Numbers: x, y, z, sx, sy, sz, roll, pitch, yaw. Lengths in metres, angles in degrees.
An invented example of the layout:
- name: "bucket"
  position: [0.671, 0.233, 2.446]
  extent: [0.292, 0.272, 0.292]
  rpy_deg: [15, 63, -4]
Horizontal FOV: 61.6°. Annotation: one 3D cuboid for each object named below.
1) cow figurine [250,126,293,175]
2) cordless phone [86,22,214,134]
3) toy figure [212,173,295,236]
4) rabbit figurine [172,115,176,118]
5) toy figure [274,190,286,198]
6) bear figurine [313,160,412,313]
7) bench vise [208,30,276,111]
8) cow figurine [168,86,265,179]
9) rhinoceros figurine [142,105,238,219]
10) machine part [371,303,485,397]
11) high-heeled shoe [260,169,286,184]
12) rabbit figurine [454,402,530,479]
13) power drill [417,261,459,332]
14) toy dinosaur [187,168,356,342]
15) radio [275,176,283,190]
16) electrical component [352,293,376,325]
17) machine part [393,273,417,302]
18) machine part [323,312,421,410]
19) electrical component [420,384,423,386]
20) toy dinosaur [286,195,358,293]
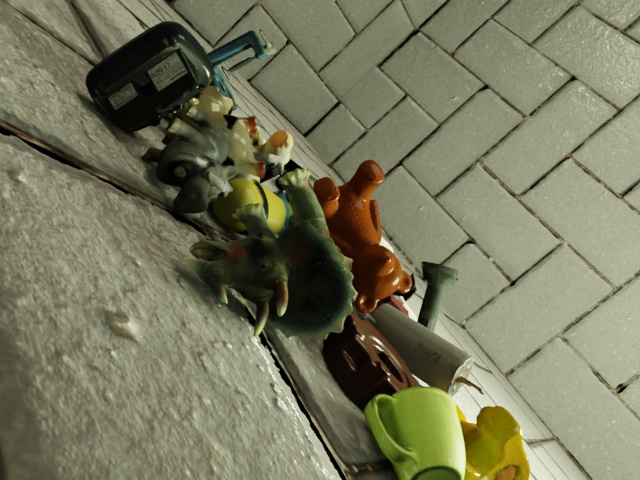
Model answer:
- name: "cow figurine"
  position: [-0.107, -0.148, 0.944]
  extent: [0.168, 0.068, 0.098]
  rpy_deg: [7, -25, 33]
- name: "cordless phone"
  position: [-0.202, -0.202, 0.710]
  extent: [0.088, 0.147, 0.184]
  rpy_deg: [58, 8, -6]
- name: "toy figure"
  position: [-0.081, -0.033, 0.781]
  extent: [0.180, 0.082, 0.089]
  rpy_deg: [41, 9, -51]
- name: "rabbit figurine"
  position: [-0.245, -0.269, 0.896]
  extent: [0.159, 0.121, 0.170]
  rpy_deg: [68, -13, -20]
- name: "toy figure"
  position: [-0.046, -0.063, 1.142]
  extent: [0.064, 0.058, 0.154]
  rpy_deg: [15, -19, 50]
- name: "bear figurine"
  position: [0.068, 0.000, 0.816]
  extent: [0.196, 0.120, 0.132]
  rpy_deg: [62, -21, 18]
- name: "bench vise"
  position: [-0.207, -0.346, 1.057]
  extent: [0.223, 0.241, 0.129]
  rpy_deg: [65, 7, 3]
- name: "cow figurine"
  position: [-0.161, -0.156, 0.826]
  extent: [0.127, 0.085, 0.195]
  rpy_deg: [-2, 60, -22]
- name: "rhinoceros figurine"
  position: [-0.158, -0.096, 0.678]
  extent: [0.112, 0.073, 0.190]
  rpy_deg: [41, 21, -23]
- name: "machine part"
  position: [0.154, 0.174, 0.863]
  extent: [0.243, 0.079, 0.079]
  rpy_deg: [32, -1, 34]
- name: "high-heeled shoe"
  position: [-0.139, -0.192, 1.088]
  extent: [0.145, 0.086, 0.249]
  rpy_deg: [65, -13, -15]
- name: "rabbit figurine"
  position: [0.197, 0.269, 0.725]
  extent: [0.162, 0.122, 0.173]
  rpy_deg: [45, -7, -33]
- name: "power drill"
  position: [0.205, 0.150, 1.016]
  extent: [0.086, 0.207, 0.232]
  rpy_deg: [9, -11, 16]
- name: "toy dinosaur"
  position: [-0.014, 0.049, 0.670]
  extent: [0.404, 0.131, 0.192]
  rpy_deg: [49, 19, -67]
- name: "radio"
  position: [-0.007, -0.075, 1.303]
  extent: [0.131, 0.073, 0.230]
  rpy_deg: [35, 16, -54]
- name: "electrical component"
  position: [0.046, 0.116, 0.850]
  extent: [0.074, 0.048, 0.119]
  rpy_deg: [44, 9, -24]
- name: "machine part"
  position: [0.153, 0.097, 1.138]
  extent: [0.139, 0.039, 0.084]
  rpy_deg: [-5, -82, 64]
- name: "machine part"
  position: [0.076, 0.176, 0.719]
  extent: [0.179, 0.056, 0.179]
  rpy_deg: [48, 8, -9]
- name: "electrical component"
  position: [0.164, 0.255, 0.844]
  extent: [0.078, 0.045, 0.102]
  rpy_deg: [20, -13, 37]
- name: "toy dinosaur"
  position: [-0.002, -0.003, 0.981]
  extent: [0.470, 0.105, 0.199]
  rpy_deg: [39, 6, -44]
